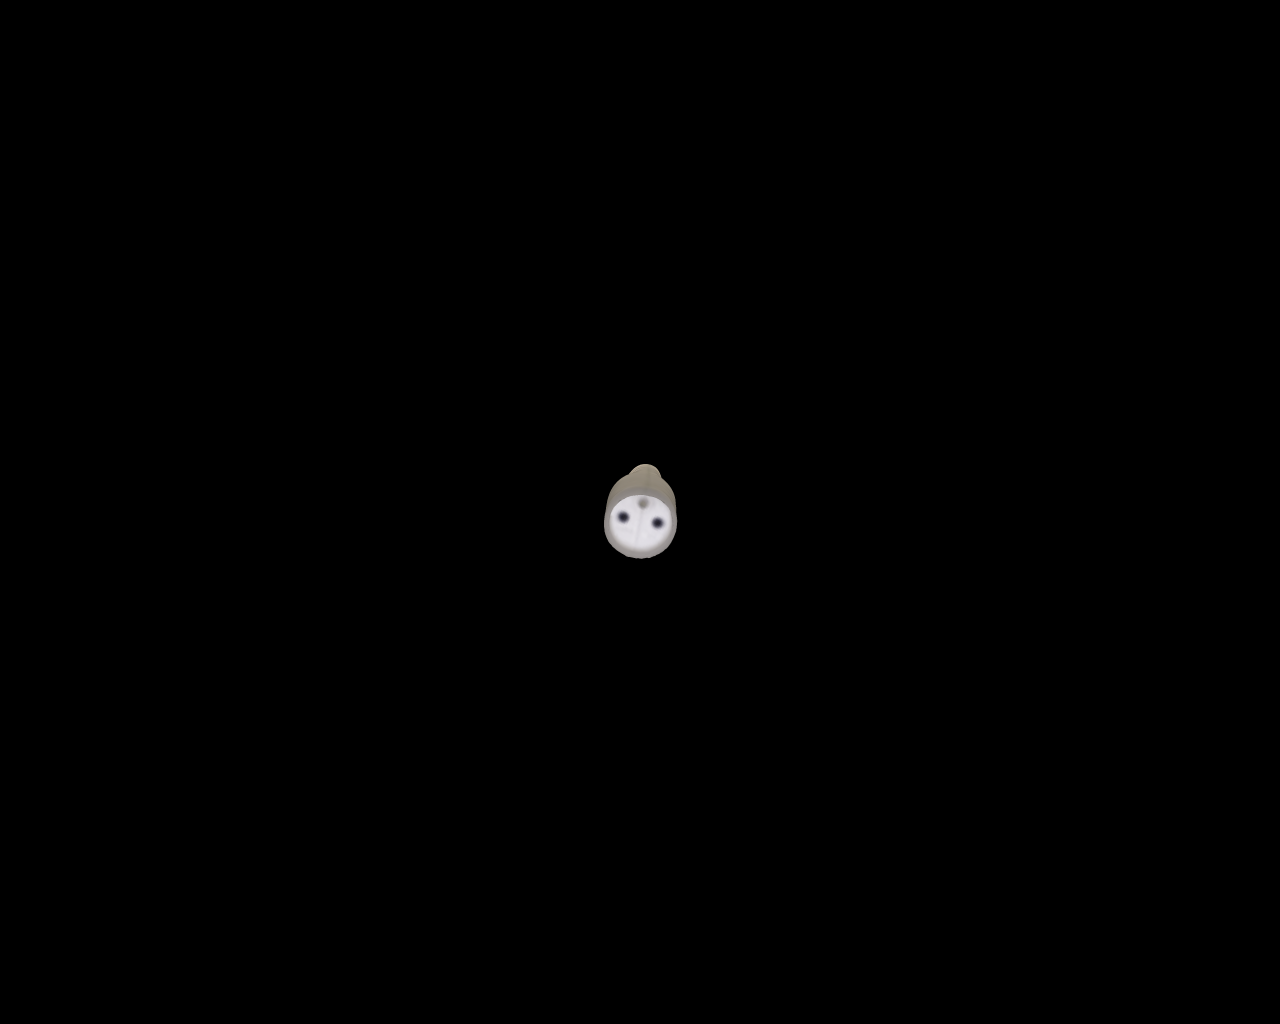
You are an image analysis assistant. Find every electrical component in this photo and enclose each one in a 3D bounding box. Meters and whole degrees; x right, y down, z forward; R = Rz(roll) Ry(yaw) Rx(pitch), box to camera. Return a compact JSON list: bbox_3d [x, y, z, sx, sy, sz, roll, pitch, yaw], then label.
[{"bbox_3d":[0.001,-0.003,0.650,0.043,0.043,0.081,0,16,0],"label":"electrical component"}]
